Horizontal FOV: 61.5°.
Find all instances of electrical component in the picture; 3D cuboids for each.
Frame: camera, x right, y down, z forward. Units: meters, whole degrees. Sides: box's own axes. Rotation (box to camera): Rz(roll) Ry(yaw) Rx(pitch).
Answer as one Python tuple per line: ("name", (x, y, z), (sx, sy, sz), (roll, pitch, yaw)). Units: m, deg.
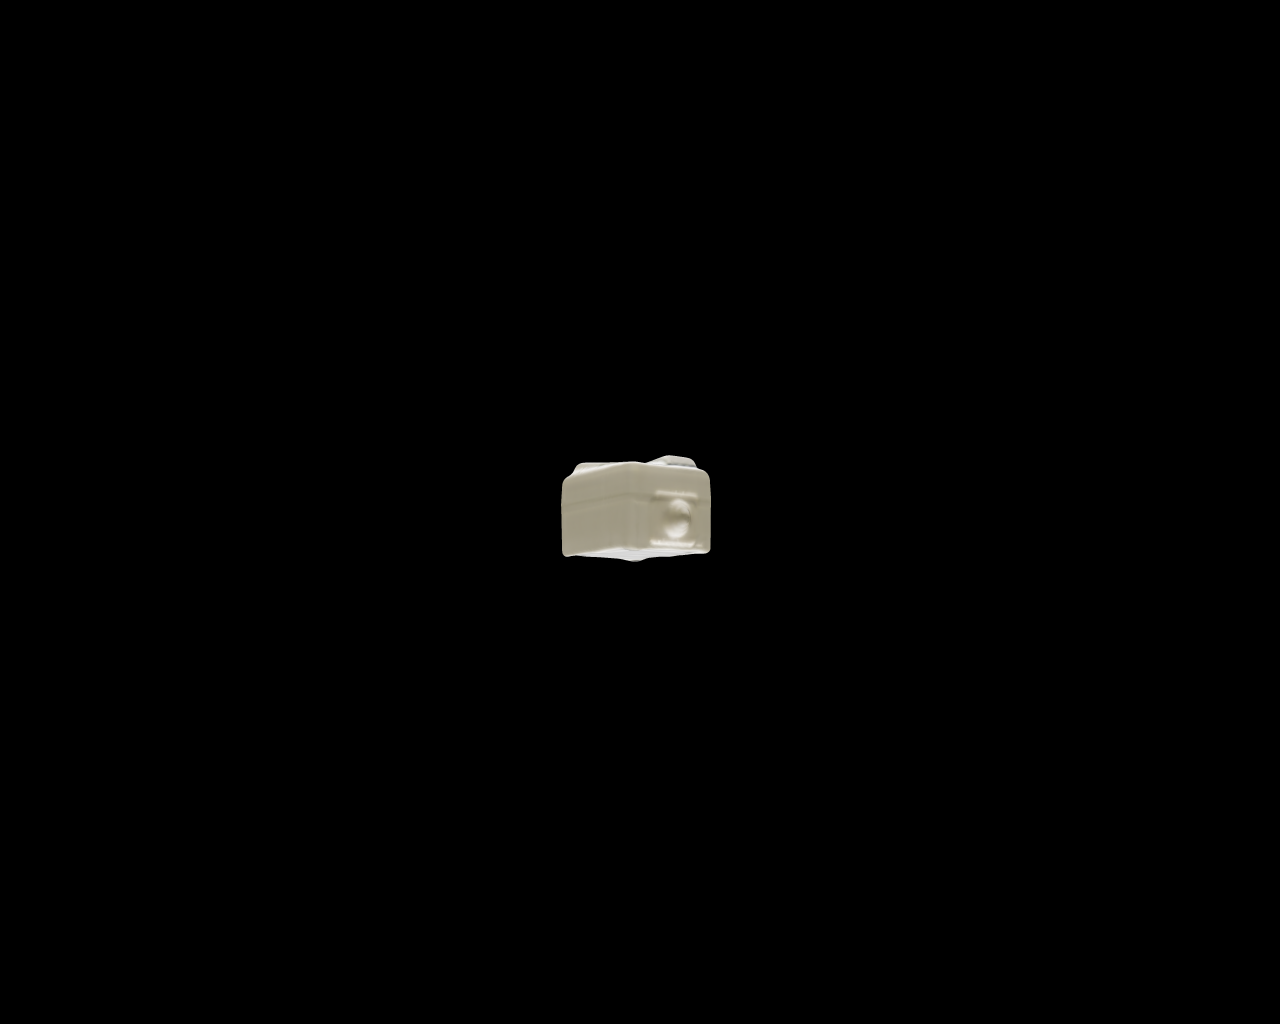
("electrical component", (0.001, -0.003, 0.650), (0.062, 0.061, 0.096), (5, -8, -35))
